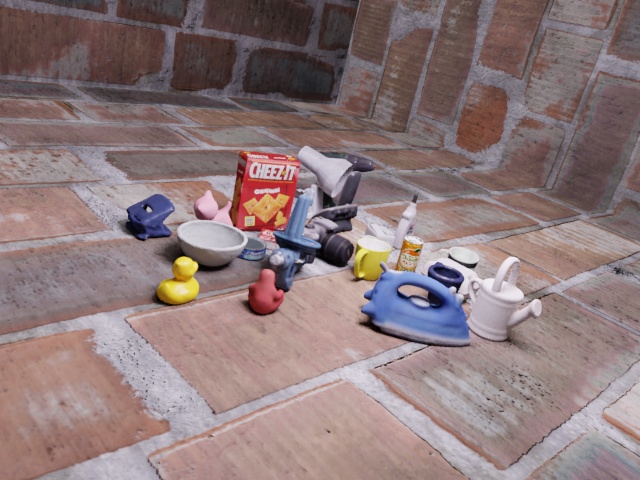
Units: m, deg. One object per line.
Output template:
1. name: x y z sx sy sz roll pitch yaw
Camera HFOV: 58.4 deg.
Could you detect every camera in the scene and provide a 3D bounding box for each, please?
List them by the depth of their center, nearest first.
1. camera: 0.014 0.005 1.523 0.136 0.101 0.144 26 25 28

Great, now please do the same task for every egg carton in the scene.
1. egg carton: 0.346 0.103 1.522 0.149 0.069 0.107 30 27 35

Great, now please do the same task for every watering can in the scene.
1. watering can: 0.427 0.132 1.332 0.172 0.194 0.101 21 23 18

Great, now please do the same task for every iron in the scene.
1. iron: 0.227 0.140 1.268 0.258 0.141 0.118 15 22 2

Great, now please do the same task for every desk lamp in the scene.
1. desk lamp: -0.013 -0.176 1.795 0.202 0.213 0.118 20 23 17

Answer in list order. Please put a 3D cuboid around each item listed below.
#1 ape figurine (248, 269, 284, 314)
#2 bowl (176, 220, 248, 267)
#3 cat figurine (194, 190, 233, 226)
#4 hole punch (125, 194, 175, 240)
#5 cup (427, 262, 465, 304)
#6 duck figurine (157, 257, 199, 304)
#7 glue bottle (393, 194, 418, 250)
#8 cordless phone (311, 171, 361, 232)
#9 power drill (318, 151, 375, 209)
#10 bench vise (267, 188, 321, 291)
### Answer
1. ape figurine: -0.115 0.105 1.218 0.077 0.092 0.076 19 22 14
2. bowl: -0.261 0.017 1.368 0.167 0.075 0.167 12 22 -5
3. cat figurine: -0.285 -0.074 1.516 0.067 0.118 0.128 30 27 36
4. hole punch: -0.427 -0.062 1.439 0.101 0.091 0.108 -7 30 -42
5. cup: 0.300 0.114 1.436 0.092 0.095 0.117 9 22 -11
6. duck figurine: -0.290 0.078 1.187 0.077 0.086 0.105 22 23 20
7. glue bottle: 0.266 -0.058 1.729 0.037 0.173 0.078 25 25 27
8. cordless phone: 0.057 -0.122 1.745 0.093 0.185 0.148 28 26 32
9. power drill: 0.056 -0.192 1.882 0.229 0.208 0.076 21 23 18
10. bench vise: -0.052 -0.002 1.342 0.121 0.220 0.207 11 22 -5
